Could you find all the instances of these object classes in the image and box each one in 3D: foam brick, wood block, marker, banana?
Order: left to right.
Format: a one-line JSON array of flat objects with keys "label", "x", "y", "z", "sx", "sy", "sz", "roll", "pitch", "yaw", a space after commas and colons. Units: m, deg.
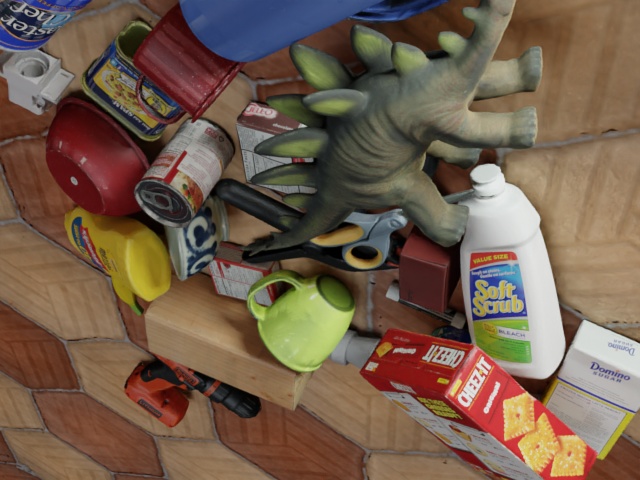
[{"label": "banana", "x": -0.229, "y": 0.032, "z": 1.370, "sx": 0.069, "sy": 0.037, "sz": 0.198, "roll": 28, "pitch": 145, "yaw": -9}, {"label": "wood block", "x": -0.108, "y": 0.122, "z": 1.349, "sx": 0.206, "sy": 0.090, "sz": 0.090, "roll": 21, "pitch": 143, "yaw": 13}, {"label": "foam brick", "x": 0.115, "y": 0.028, "z": 1.113, "sx": 0.053, "sy": 0.051, "sz": 0.078, "roll": 18, "pitch": 143, "yaw": 17}, {"label": "marker", "x": 0.132, "y": 0.079, "z": 1.192, "sx": 0.121, "sy": 0.020, "sz": 0.020, "roll": 24, "pitch": 144, "yaw": 7}]

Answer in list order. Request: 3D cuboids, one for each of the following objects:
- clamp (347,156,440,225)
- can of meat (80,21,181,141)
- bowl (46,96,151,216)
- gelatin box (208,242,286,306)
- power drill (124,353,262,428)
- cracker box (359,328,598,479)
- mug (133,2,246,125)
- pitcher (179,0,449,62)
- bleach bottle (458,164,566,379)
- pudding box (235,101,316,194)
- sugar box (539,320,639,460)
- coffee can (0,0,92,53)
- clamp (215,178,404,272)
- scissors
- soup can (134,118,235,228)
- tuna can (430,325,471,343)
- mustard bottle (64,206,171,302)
[{"label": "clamp", "x": 0.068, "y": -0.065, "z": 1.040, "sx": 0.120, "sy": 0.039, "sz": 0.171, "roll": 0, "pitch": 131, "yaw": 18}, {"label": "can of meat", "x": -0.179, "y": -0.161, "z": 1.081, "sx": 0.102, "sy": 0.057, "sz": 0.084, "roll": 40, "pitch": 141, "yaw": -15}, {"label": "bowl", "x": -0.257, "y": -0.080, "z": 1.202, "sx": 0.162, "sy": 0.055, "sz": 0.162, "roll": 32, "pitch": 150, "yaw": 22}, {"label": "gelatin box", "x": -0.090, "y": 0.041, "z": 1.289, "sx": 0.089, "sy": 0.030, "sz": 0.073, "roll": 13, "pitch": 143, "yaw": 21}, {"label": "power drill", "x": -0.191, "y": 0.213, "z": 1.549, "sx": 0.184, "sy": 0.057, "sz": 0.188, "roll": 41, "pitch": 140, "yaw": -10}, {"label": "cracker box", "x": 0.171, "y": 0.186, "z": 1.157, "sx": 0.213, "sy": 0.072, "sz": 0.164, "roll": 42, "pitch": 162, "yaw": -24}, {"label": "mug", "x": -0.129, "y": -0.162, "z": 1.007, "sx": 0.081, "sy": 0.093, "sz": 0.117, "roll": 40, "pitch": 111, "yaw": -7}, {"label": "pitcher", "x": 0.002, "y": -0.222, "z": 0.832, "sx": 0.243, "sy": 0.144, "sz": 0.149, "roll": -18, "pitch": 100, "yaw": 50}, {"label": "bleach bottle", "x": 0.179, "y": 0.029, "z": 1.063, "sx": 0.103, "sy": 0.068, "sz": 0.251, "roll": 12, "pitch": 138, "yaw": 34}, {"label": "pudding box", "x": -0.026, "y": -0.086, "z": 1.083, "sx": 0.114, "sy": 0.039, "sz": 0.090, "roll": 18, "pitch": 145, "yaw": 20}, {"label": "sugar box", "x": 0.298, "y": 0.165, "z": 1.161, "sx": 0.093, "sy": 0.048, "sz": 0.176, "roll": 25, "pitch": 141, "yaw": 11}, {"label": "coffee can", "x": -0.262, "y": -0.248, "z": 0.992, "sx": 0.102, "sy": 0.102, "sz": 0.141, "roll": 45, "pitch": 142, "yaw": -20}, {"label": "clamp", "x": -0.008, "y": 0.001, "z": 1.169, "sx": 0.210, "sy": 0.036, "sz": 0.164, "roll": 14, "pitch": 155, "yaw": 8}, {"label": "scissors", "x": 0.079, "y": -0.008, "z": 1.059, "sx": 0.202, "sy": 0.016, "sz": 0.096, "roll": -7, "pitch": 140, "yaw": 33}, {"label": "soup can", "x": -0.141, "y": -0.072, "z": 1.124, "sx": 0.068, "sy": 0.102, "sz": 0.068, "roll": 19, "pitch": 143, "yaw": 14}, {"label": "tuna can", "x": 0.161, "y": 0.137, "z": 1.230, "sx": 0.086, "sy": 0.033, "sz": 0.086, "roll": 19, "pitch": 143, "yaw": 14}, {"label": "mustard bottle", "x": -0.257, "y": 0.000, "z": 1.299, "sx": 0.192, "sy": 0.058, "sz": 0.096, "roll": 27, "pitch": 143, "yaw": 44}]
